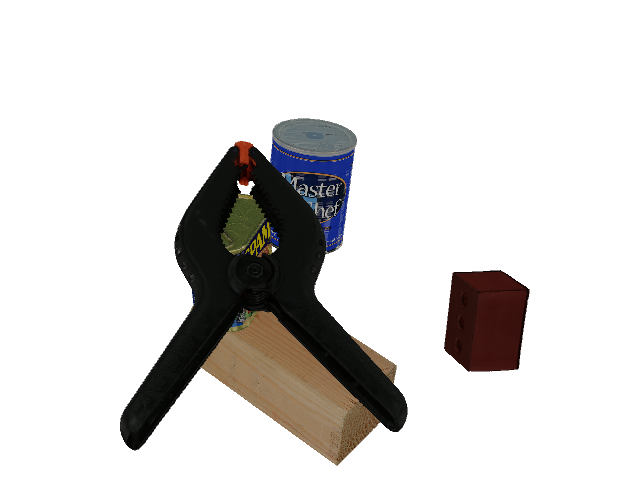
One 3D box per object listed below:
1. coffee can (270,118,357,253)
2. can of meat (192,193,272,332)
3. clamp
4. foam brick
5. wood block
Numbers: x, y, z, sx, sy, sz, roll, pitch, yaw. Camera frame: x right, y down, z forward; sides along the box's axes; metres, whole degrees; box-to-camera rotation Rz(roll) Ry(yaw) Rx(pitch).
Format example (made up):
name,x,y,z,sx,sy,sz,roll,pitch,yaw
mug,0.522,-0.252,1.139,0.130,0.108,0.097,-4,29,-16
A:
name,x,y,z,sx,sy,sz,roll,pitch,yaw
coffee can,-0.014,-0.067,1.316,0.102,0.140,0.103,5,28,-3
can of meat,-0.077,0.019,0.938,0.057,0.084,0.102,7,31,15
clamp,-0.031,0.032,0.657,0.164,0.210,0.036,4,-32,-5
foam brick,0.146,0.071,0.947,0.051,0.078,0.053,-3,19,-20
wood block,-0.032,0.129,1.127,0.206,0.090,0.090,32,49,25
